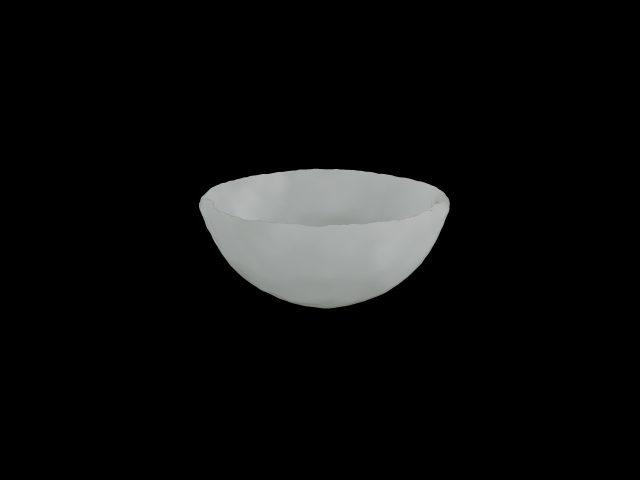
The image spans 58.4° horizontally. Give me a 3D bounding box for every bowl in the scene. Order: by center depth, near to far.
[{"bbox_3d":[0.004,0.001,0.400,0.167,0.075,0.167,0,18,0],"label":"bowl"}]
